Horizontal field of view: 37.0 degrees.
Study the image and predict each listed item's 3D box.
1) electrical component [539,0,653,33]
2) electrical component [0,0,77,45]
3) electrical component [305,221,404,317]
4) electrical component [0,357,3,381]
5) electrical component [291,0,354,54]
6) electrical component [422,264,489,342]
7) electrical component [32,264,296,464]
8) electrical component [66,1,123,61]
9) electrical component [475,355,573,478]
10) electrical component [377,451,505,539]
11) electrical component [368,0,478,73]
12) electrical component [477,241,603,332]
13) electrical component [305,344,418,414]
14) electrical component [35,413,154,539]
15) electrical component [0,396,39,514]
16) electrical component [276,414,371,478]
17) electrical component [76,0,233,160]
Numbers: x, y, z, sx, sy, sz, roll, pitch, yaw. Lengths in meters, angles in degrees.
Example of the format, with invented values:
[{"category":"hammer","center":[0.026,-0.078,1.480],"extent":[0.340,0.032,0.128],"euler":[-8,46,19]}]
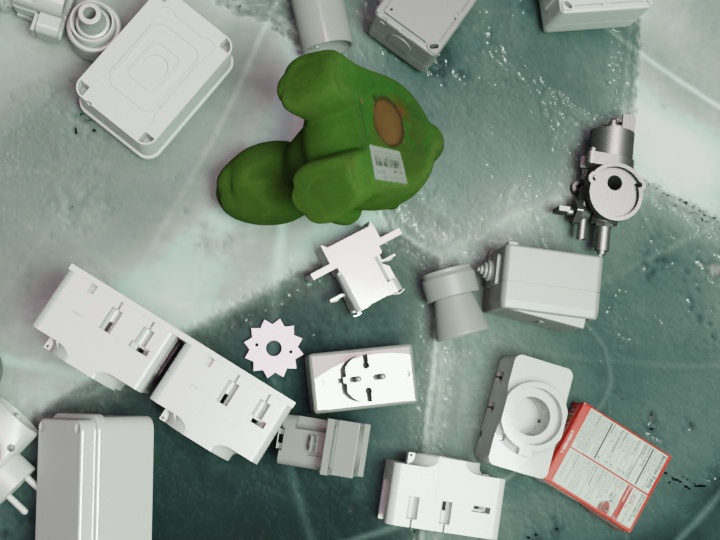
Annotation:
[{"category":"electrical component","center":[0.190,-0.240,0.915],"extent":[0.096,0.061,0.061],"euler":[-6,84,-9]},{"category":"electrical component","center":[-0.256,-0.226,0.853],"extent":[0.057,0.058,0.078],"euler":[17,81,-9]},{"category":"electrical component","center":[0.000,0.000,0.870],"extent":[0.081,0.042,0.063],"euler":[-28,92,-10]},{"category":"electrical component","center":[-0.301,0.076,0.815],"extent":[0.055,0.047,0.055],"euler":[1,83,-8]},{"category":"electrical component","center":[-0.035,-0.221,0.890],"extent":[0.043,0.043,0.081],"euler":[-11,85,-9]},{"category":"electrical component","center":[0.077,0.027,0.876],"extent":[0.045,0.045,0.055],"euler":[-14,85,-9]},{"category":"electrical component","center":[-0.147,0.076,0.807],"extent":[0.186,0.105,0.060],"euler":[32,80,-3]},{"category":"electrical component","center":[-0.211,-0.193,0.852],"extent":[0.043,0.062,0.043],"euler":[1,83,-8]},{"category":"electrical component","center":[0.133,0.118,0.867],"extent":[0.050,0.056,0.089],"euler":[17,81,-6]},{"category":"electrical component","center":[0.065,0.177,0.853],"extent":[0.089,0.050,0.055],"euler":[10,82,-7]},{"category":"electrical component","center":[0.058,-0.222,0.894],"extent":[0.062,0.061,0.096],"euler":[36,80,-3]},{"category":"electrical component","center":[0.142,0.015,0.878],"extent":[0.096,0.062,0.061],"euler":[8,82,-7]},{"category":"electrical component","center":[0.003,0.085,0.843],"extent":[0.083,0.076,0.047],"euler":[-5,84,-9]},{"category":"electrical component","center":[-0.198,0.163,0.796],"extent":[0.057,0.078,0.113],"euler":[6,81,-41]},{"category":"electrical component","center":[-0.273,0.149,0.812],"extent":[0.079,0.044,0.077],"euler":[44,80,-1]},{"category":"electrical component","center":[-0.029,0.135,0.834],"extent":[0.064,0.081,0.042],"euler":[6,81,11]},{"category":"electrical component","center":[-0.162,-0.153,0.857],"extent":[0.078,0.057,0.113],"euler":[39,80,-2]}]
